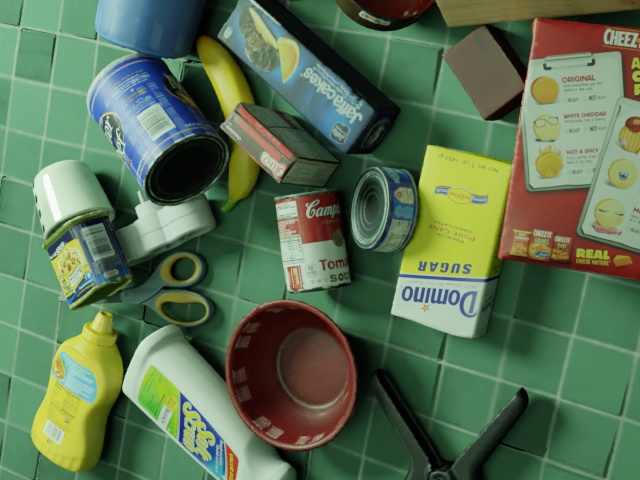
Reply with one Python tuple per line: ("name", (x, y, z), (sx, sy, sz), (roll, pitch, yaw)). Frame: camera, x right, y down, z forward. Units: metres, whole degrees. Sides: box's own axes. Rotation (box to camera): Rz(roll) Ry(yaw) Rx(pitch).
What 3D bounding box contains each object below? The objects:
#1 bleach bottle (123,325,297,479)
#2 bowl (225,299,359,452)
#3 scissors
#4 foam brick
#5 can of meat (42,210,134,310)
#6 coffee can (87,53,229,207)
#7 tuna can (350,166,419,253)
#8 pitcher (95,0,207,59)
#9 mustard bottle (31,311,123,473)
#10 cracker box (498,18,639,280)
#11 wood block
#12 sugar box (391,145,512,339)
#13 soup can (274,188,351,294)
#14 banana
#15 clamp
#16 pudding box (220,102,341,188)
("bleach bottle", (-0.108, 0.212, 1.183), (0.251, 0.067, 0.103), (40, 128, 18))
("bowl", (-0.020, 0.140, 1.138), (0.162, 0.055, 0.162), (2, 95, 28))
("scissors", (-0.212, 0.048, 1.243), (0.202, 0.016, 0.096), (13, 94, 19))
("foam brick", (0.164, -0.159, 1.018), (0.053, 0.051, 0.078), (-35, 78, 24))
("can of meat", (-0.262, 0.024, 1.208), (0.102, 0.057, 0.084), (-32, 79, 50))
("coffee can", (-0.177, -0.121, 1.159), (0.103, 0.102, 0.140), (-51, 59, 22))
("tuna can", (0.063, -0.030, 1.067), (0.086, 0.033, 0.086), (-174, 90, -65))
("pitcher", (-0.173, -0.327, 1.142), (0.149, 0.144, 0.243), (34, 113, 43))
("mustard bottle", (-0.284, 0.174, 1.281), (0.096, 0.058, 0.192), (29, 107, 33))
("cracker box", (0.254, -0.078, 0.945), (0.164, 0.072, 0.214), (8, 98, 8))
("wood block", (0.205, -0.258, 0.942), (0.206, 0.090, 0.091), (0, 64, 24))
("sugar box", (0.134, 0.001, 1.050), (0.093, 0.048, 0.176), (16, 100, 26))
("soup can", (-0.007, 0.001, 1.113), (0.069, 0.068, 0.102), (-8, 91, 28))
("banana", (-0.097, -0.131, 1.168), (0.070, 0.037, 0.198), (-6, 91, 28))
("clamp", (0.135, 0.233, 1.073), (0.165, 0.036, 0.210), (-3, 94, 28))
("pudding box", (-0.038, -0.096, 1.097), (0.090, 0.113, 0.039), (45, 109, 18))
